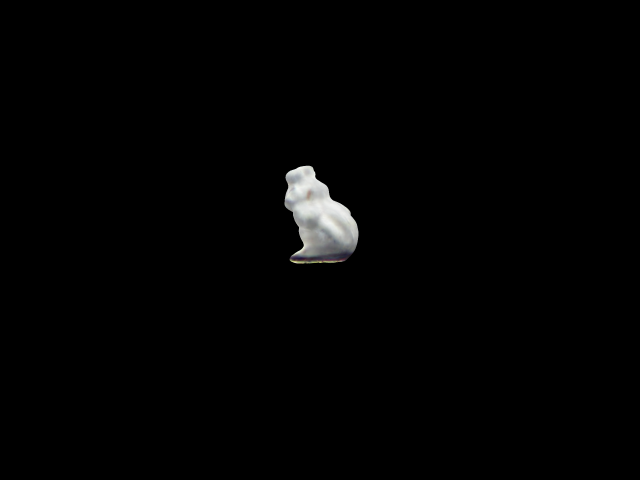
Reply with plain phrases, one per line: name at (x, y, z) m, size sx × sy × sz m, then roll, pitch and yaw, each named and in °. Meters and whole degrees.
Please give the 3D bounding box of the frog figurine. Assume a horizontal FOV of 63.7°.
frog figurine at (0.003, -0.043, 0.850) m, size 0.122 × 0.159 × 0.138 m, roll 1°, pitch 1°, yaw 37°
